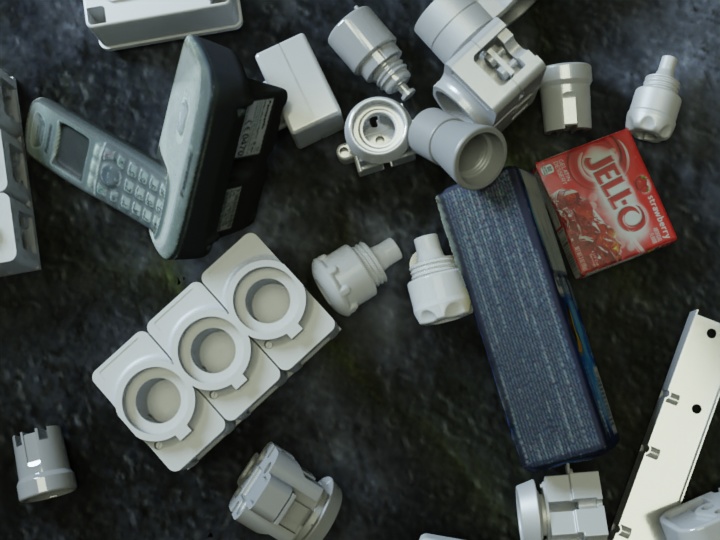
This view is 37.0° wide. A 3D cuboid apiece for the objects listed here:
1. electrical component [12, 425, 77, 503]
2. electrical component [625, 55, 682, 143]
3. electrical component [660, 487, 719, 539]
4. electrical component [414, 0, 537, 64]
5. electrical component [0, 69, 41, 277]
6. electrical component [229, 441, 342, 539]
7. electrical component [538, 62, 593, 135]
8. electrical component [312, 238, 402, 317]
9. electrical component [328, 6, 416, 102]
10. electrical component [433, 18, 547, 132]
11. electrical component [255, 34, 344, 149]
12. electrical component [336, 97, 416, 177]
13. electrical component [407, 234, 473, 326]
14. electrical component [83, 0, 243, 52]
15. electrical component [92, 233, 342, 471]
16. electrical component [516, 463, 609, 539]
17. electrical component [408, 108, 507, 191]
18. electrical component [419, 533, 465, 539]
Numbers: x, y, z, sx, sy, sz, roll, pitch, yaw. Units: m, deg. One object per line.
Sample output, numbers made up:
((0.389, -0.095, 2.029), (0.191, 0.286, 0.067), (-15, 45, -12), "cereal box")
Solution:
((-0.224, 0.137, 0.760), (0.040, 0.040, 0.046), (-16, 76, 1), "electrical component")
((0.215, -0.125, 0.776), (0.035, 0.035, 0.061), (18, 81, 5), "electrical component")
((0.258, 0.179, 0.718), (0.095, 0.054, 0.059), (-21, 92, -6), "electrical component")
((0.093, -0.218, 0.785), (0.138, 0.052, 0.073), (-40, 82, -3), "electrical component")
((-0.294, -0.069, 0.778), (0.089, 0.061, 0.150), (-10, 82, 1), "electrical component")
((-0.049, 0.157, 0.734), (0.057, 0.078, 0.058), (34, 85, -13), "electrical component")
((0.149, -0.123, 0.777), (0.040, 0.040, 0.046), (-4, 89, 2), "electrical component")
((0.000, 0.000, 0.765), (0.062, 0.048, 0.048), (-32, 82, -9), "electrical component")
((0.011, -0.156, 0.786), (0.040, 0.040, 0.078), (-39, 83, -3), "electrical component")
((0.089, -0.127, 0.754), (0.056, 0.089, 0.050), (-43, 83, -3), "electrical component")
((-0.060, -0.121, 0.781), (0.077, 0.047, 0.065), (-25, 82, -1), "electrical component")
((0.014, -0.096, 0.771), (0.066, 0.055, 0.048), (-17, 82, 0), "electrical component")
((0.054, 0.006, 0.762), (0.043, 0.043, 0.062), (-14, 81, 1), "electrical component")
((-0.150, -0.228, 0.795), (0.109, 0.056, 0.108), (-9, 82, 1), "electrical component")
((-0.099, 0.058, 0.753), (0.150, 0.061, 0.089), (-42, 83, -3), "electrical component")
((0.136, 0.166, 0.733), (0.055, 0.048, 0.066), (-5, 60, 4), "electrical component")
((0.063, -0.085, 0.726), (0.044, 0.044, 0.065), (-48, 40, -4), "electrical component")
((0.085, 0.241, 0.722), (0.109, 0.056, 0.108), (9, 83, 4), "electrical component")
